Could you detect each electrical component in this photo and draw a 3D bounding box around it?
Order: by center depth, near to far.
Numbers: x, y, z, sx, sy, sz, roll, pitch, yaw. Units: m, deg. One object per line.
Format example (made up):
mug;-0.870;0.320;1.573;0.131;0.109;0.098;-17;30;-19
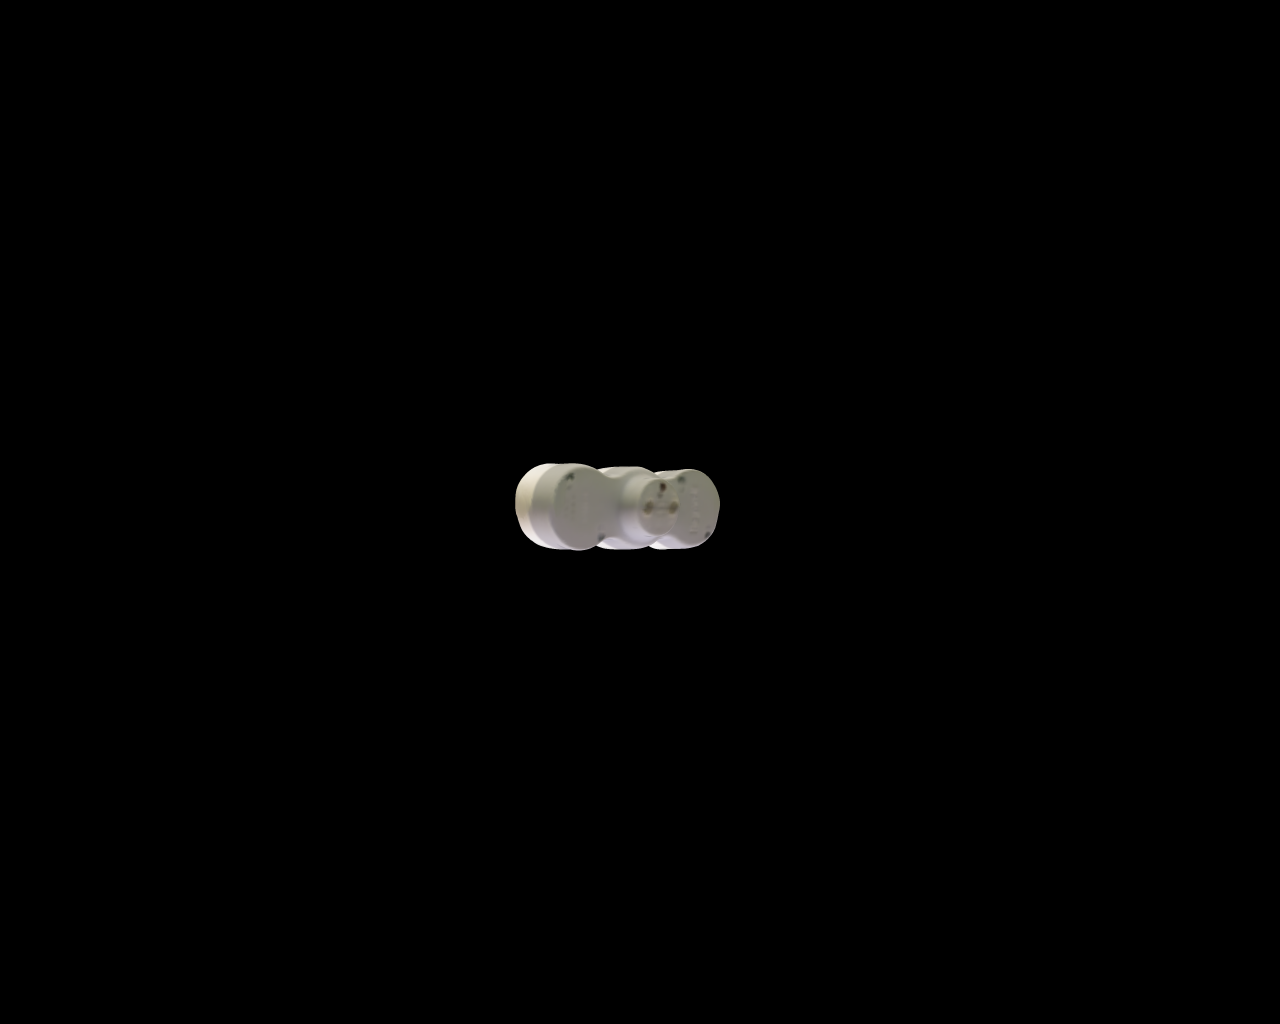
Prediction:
electrical component;0.001;-0.003;0.650;0.138;0.052;0.073;2;-2;-40
